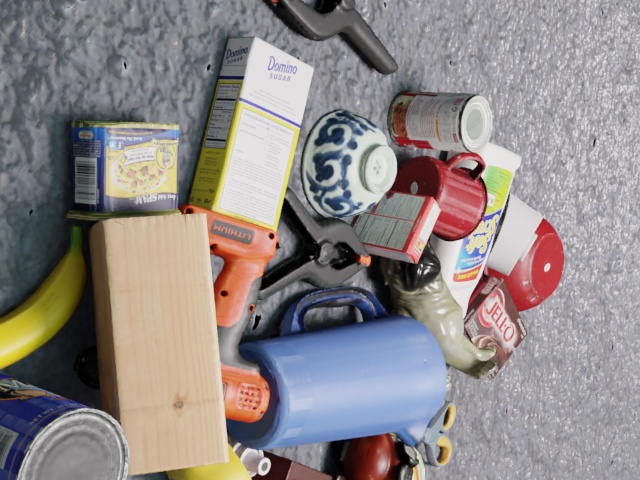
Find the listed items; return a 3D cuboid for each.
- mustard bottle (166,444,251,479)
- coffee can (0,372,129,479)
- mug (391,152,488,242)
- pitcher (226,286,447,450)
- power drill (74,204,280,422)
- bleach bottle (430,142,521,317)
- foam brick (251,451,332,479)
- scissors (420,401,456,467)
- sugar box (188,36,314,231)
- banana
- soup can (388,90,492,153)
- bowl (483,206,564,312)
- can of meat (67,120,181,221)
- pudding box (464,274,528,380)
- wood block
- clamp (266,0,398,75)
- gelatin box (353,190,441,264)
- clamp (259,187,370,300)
[{"bbox_3d":[-0.101,0.248,1.043,0.058,0.096,0.191,-44,128,-34],"label":"mustard bottle"},{"bbox_3d":[-0.234,0.166,0.840,0.102,0.141,0.103,-12,106,-47],"label":"coffee can"},{"bbox_3d":[0.146,-0.059,1.258,0.081,0.093,0.117,17,127,-44],"label":"mug"},{"bbox_3d":[0.009,0.143,1.138,0.242,0.149,0.145,-1,113,-46],"label":"pitcher"},{"bbox_3d":[-0.121,0.066,0.990,0.184,0.057,0.187,16,80,-24],"label":"power drill"},{"bbox_3d":[0.180,0.003,1.343,0.102,0.068,0.251,14,89,-49],"label":"bleach bottle"},{"bbox_3d":[-0.035,0.266,1.157,0.078,0.051,0.053,33,73,-47],"label":"foam brick"},{"bbox_3d":[0.138,0.229,1.346,0.201,0.016,0.096,54,50,-54],"label":"scissors"},{"bbox_3d":[-0.067,-0.102,1.052,0.093,0.048,0.176,20,78,-48],"label":"sugar box"},{"bbox_3d":[-0.258,0.067,0.877,0.197,0.037,0.069,-42,108,-37],"label":"banana"},{"bbox_3d":[0.139,-0.138,1.236,0.068,0.102,0.068,-12,106,-48],"label":"soup can"},{"bbox_3d":[0.293,0.032,1.483,0.161,0.055,0.162,-13,107,-47],"label":"bowl"},{"bbox_3d":[-0.170,-0.061,0.933,0.101,0.058,0.084,-5,99,-49],"label":"can of meat"},{"bbox_3d":[0.225,0.116,1.427,0.090,0.039,0.113,-47,130,-22],"label":"pudding box"},{"bbox_3d":[-0.139,0.087,0.902,0.090,0.090,0.206,-4,85,-20],"label":"wood block"},{"bbox_3d":[0.022,-0.267,1.125,0.209,0.036,0.164,0,97,-48],"label":"clamp"},{"bbox_3d":[0.083,-0.017,1.206,0.030,0.089,0.073,45,65,-45],"label":"gelatin box"},{"bbox_3d":[-0.008,0.001,1.144,0.171,0.039,0.120,-3,110,-49],"label":"clamp"}]
